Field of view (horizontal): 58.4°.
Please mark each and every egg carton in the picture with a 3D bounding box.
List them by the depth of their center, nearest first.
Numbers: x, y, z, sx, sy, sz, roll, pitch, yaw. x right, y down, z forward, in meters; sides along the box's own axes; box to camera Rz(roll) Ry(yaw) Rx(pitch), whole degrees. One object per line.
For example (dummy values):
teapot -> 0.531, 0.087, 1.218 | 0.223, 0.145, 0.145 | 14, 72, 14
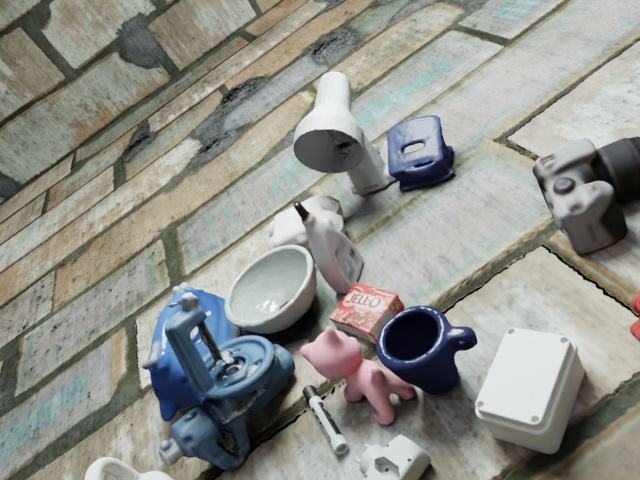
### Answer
egg carton -> -0.025, -0.017, 1.030 | 0.150, 0.070, 0.107 | -26, 35, 15

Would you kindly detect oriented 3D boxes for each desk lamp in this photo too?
desk lamp -> 0.051, -0.182, 1.035 | 0.117, 0.214, 0.203 | -14, 39, 30

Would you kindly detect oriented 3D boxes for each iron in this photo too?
iron -> -0.212, 0.151, 0.926 | 0.118, 0.142, 0.258 | -23, 35, 18

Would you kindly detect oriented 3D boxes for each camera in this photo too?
camera -> 0.357, -0.078, 0.736 | 0.136, 0.101, 0.143 | -24, 35, 18

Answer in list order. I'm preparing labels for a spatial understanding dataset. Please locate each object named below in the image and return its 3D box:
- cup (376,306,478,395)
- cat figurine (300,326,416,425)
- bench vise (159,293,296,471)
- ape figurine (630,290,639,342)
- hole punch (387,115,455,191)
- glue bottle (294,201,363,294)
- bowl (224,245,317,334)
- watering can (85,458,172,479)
cup -> 0.137, 0.137, 0.674 | 0.117, 0.095, 0.092 | -14, 40, 30
cat figurine -> 0.040, 0.157, 0.715 | 0.127, 0.118, 0.067 | 16, 59, 50
bench vise -> -0.140, 0.186, 0.746 | 0.121, 0.220, 0.207 | -8, 43, 36
ape figurine -> 0.343, 0.073, 0.571 | 0.076, 0.092, 0.078 | -8, 42, 35
hole punch -> 0.173, -0.153, 1.002 | 0.108, 0.091, 0.101 | -14, 40, 30
glue bottle -> 0.008, 0.003, 0.882 | 0.037, 0.174, 0.078 | -8, 43, 35
bowl -> -0.067, 0.092, 0.929 | 0.167, 0.075, 0.167 | -23, 35, 18
watering can -> -0.205, 0.325, 0.656 | 0.173, 0.195, 0.100 | -44, 34, -12
